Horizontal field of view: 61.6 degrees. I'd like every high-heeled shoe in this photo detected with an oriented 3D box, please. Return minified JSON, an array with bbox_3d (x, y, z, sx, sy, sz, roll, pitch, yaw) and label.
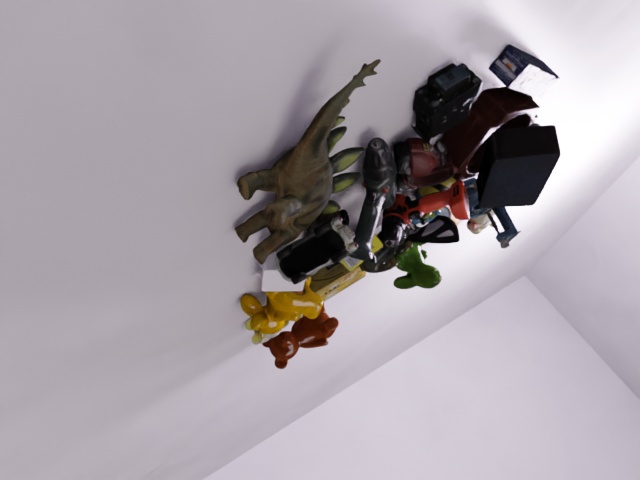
[{"bbox_3d":[0.236,0.017,1.396,0.249,0.145,0.086,-42,156,8],"label":"high-heeled shoe"}]

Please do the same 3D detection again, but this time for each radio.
[{"bbox_3d":[0.413,-0.148,1.141,0.131,0.073,0.229,-3,156,7],"label":"radio"}]

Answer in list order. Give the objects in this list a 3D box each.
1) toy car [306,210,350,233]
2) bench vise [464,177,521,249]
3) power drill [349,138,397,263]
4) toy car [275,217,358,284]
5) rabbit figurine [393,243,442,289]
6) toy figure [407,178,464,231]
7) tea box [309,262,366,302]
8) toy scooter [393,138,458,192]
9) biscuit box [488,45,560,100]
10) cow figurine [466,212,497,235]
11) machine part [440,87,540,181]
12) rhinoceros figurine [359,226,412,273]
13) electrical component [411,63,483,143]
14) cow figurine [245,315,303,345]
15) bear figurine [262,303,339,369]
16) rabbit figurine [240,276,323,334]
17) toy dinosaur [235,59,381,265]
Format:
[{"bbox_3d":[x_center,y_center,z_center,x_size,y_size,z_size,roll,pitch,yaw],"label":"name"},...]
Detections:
[{"bbox_3d":[-0.002,-0.003,1.132,0.089,0.053,0.202,-10,150,-19],"label":"toy car"},{"bbox_3d":[0.457,-0.091,1.411,0.224,0.241,0.128,-13,155,-15],"label":"bench vise"},{"bbox_3d":[0.093,-0.066,1.033,0.232,0.086,0.207,46,55,-74],"label":"power drill"},{"bbox_3d":[-0.010,0.022,0.998,0.202,0.073,0.056,-31,-179,41],"label":"toy car"},{"bbox_3d":[0.261,0.075,1.510,0.121,0.170,0.159,-17,150,-38],"label":"rabbit figurine"},{"bbox_3d":[0.270,-0.102,1.302,0.180,0.082,0.089,-45,158,24],"label":"toy figure"},{"bbox_3d":[0.033,0.088,1.339,0.170,0.068,0.098,-30,157,-18],"label":"tea box"},{"bbox_3d":[0.218,-0.154,1.096,0.135,0.075,0.183,-8,161,5],"label":"toy scooter"},{"bbox_3d":[0.419,-0.336,1.088,0.202,0.063,0.059,-8,145,-49],"label":"biscuit box"},{"bbox_3d":[0.513,-0.085,1.685,0.127,0.085,0.194,-21,153,-19],"label":"cow figurine"},{"bbox_3d":[0.362,-0.234,1.174,0.201,0.087,0.201,-19,150,-37],"label":"machine part"},{"bbox_3d":[0.162,0.014,1.296,0.112,0.073,0.190,-40,-174,48],"label":"rhinoceros figurine"},{"bbox_3d":[0.229,-0.255,0.980,0.115,0.058,0.134,-35,158,-10],"label":"electrical component"},{"bbox_3d":[-0.101,0.198,1.358,0.167,0.068,0.098,-34,163,2],"label":"cow figurine"},{"bbox_3d":[-0.058,0.254,1.472,0.196,0.120,0.131,-24,151,-17],"label":"bear figurine"},{"bbox_3d":[-0.097,0.162,1.229,0.162,0.122,0.173,-8,146,-41],"label":"rabbit figurine"},{"bbox_3d":[-0.029,-0.094,0.868,0.198,0.105,0.471,-33,167,-29],"label":"toy dinosaur"}]
